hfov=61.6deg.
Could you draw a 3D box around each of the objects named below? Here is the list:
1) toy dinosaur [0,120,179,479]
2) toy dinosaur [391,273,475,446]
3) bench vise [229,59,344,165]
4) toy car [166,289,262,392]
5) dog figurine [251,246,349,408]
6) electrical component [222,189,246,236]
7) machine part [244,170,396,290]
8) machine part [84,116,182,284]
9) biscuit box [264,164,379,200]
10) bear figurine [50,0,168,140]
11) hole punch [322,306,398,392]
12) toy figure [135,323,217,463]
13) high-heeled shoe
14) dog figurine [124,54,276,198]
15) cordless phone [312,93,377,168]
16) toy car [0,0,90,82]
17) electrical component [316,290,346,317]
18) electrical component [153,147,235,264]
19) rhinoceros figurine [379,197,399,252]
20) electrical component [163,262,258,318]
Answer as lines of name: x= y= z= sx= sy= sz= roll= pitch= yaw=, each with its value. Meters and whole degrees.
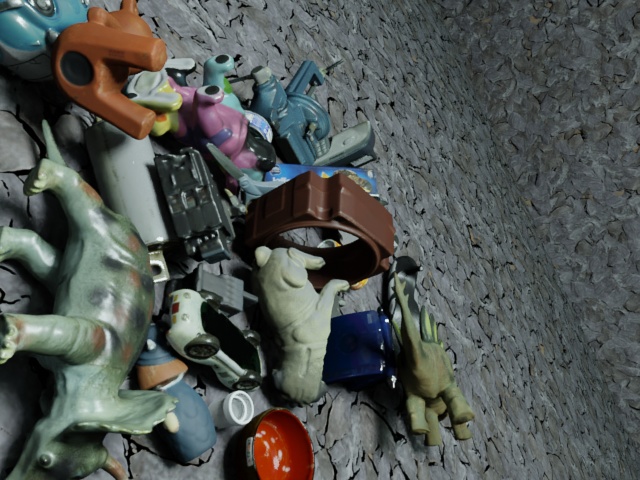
toy dinosaur: x=-0.230 y=0.053 z=0.541 sx=0.192 sy=0.131 sz=0.405 roll=36 pitch=39 yaw=-43
toy dinosaur: x=0.177 y=0.220 z=0.901 sx=0.470 sy=0.105 sz=0.199 roll=67 pitch=9 yaw=-55
bench vise: x=-0.051 y=-0.262 z=1.010 sx=0.223 sy=0.129 sz=0.240 roll=49 pitch=51 yaw=-34
toy car: x=-0.124 y=0.128 z=0.665 sx=0.201 sy=0.056 sz=0.073 roll=59 pitch=19 yaw=-51
dog figurine: x=-0.050 y=0.122 z=0.762 sx=0.172 sy=0.121 sz=0.190 roll=31 pitch=51 yaw=-22
electrical component: x=-0.155 y=-0.036 z=0.784 sx=0.102 sy=0.045 sz=0.078 roll=8 pitch=60 yaw=-53
machine part: x=-0.002 y=-0.003 z=0.832 sx=0.201 sy=0.201 sz=0.087 roll=34 pitch=45 yaw=-39
machine part: x=-0.231 y=-0.062 z=0.665 sx=0.079 sy=0.079 sz=0.243 roll=-5 pitch=70 yaw=-56
biscuit box: x=-0.004 y=-0.088 z=0.929 sx=0.203 sy=0.062 sz=0.059 roll=1 pitch=63 yaw=-16
bear figurine: x=-0.230 y=-0.216 z=0.650 sx=0.132 sy=0.120 sz=0.196 roll=20 pitch=27 yaw=-3
hole punch: x=0.055 y=0.178 z=0.872 sx=0.092 sy=0.116 sz=0.142 roll=24 pitch=48 yaw=-35
toy figure: x=-0.169 y=0.169 z=0.603 sx=0.058 sy=0.064 sz=0.154 roll=-26 pitch=82 yaw=-19
high-heeled shoe: x=0.163 y=0.150 z=1.115 sx=0.086 sy=0.145 sz=0.248 roll=17 pitch=78 yaw=-13
dog figurine: x=-0.169 y=-0.152 z=0.806 sx=0.219 sy=0.192 sz=0.108 roll=80 pitch=8 yaw=-49
cordless phone: x=0.030 y=-0.229 z=1.091 sx=0.088 sy=0.147 sz=0.184 roll=8 pitch=63 yaw=-62
toy car: x=-0.336 y=-0.242 z=0.639 sx=0.162 sy=0.109 sz=0.102 roll=-72 pitch=150 yaw=-63
electrical component: x=0.014 y=0.117 z=0.936 sx=0.094 sy=0.021 sz=0.063 roll=25 pitch=49 yaw=-45
electrical component: x=-0.153 y=-0.037 z=0.679 sx=0.115 sy=0.058 sz=0.134 roll=88 pitch=-18 yaw=-82
rhinoceros figurine: x=0.115 y=-0.055 z=1.157 sx=0.112 sy=0.073 sz=0.190 roll=-20 pitch=84 yaw=-57
electrical component: x=-0.136 y=0.080 z=0.703 sx=0.119 sy=0.075 sz=0.048 roll=35 pitch=41 yaw=-41
